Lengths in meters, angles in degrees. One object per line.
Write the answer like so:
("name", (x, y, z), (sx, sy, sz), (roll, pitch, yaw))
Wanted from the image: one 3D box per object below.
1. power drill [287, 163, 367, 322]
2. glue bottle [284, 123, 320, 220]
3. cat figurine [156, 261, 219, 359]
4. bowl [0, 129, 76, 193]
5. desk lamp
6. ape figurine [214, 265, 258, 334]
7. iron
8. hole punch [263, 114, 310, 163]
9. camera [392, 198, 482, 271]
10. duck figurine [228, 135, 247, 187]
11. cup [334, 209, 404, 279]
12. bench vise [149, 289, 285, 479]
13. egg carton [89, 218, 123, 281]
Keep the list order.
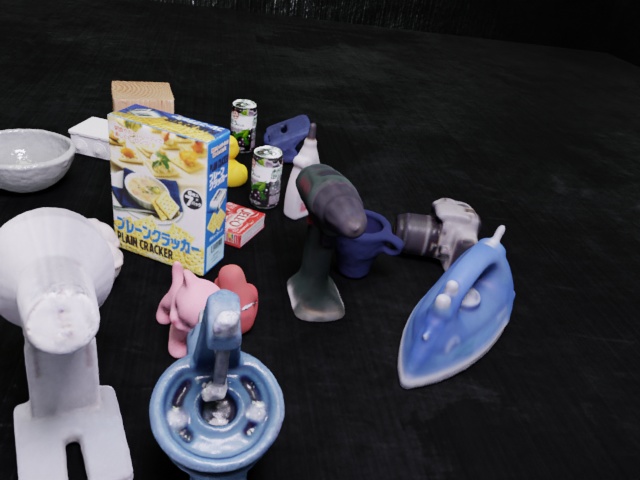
("power drill", (0.007, 0.003, 0.777), (0.076, 0.208, 0.229), (0, 32, -15))
("glue bottle", (-0.024, -0.124, 1.012), (0.037, 0.173, 0.078), (26, 35, 26))
("cat figurine", (-0.157, 0.076, 0.700), (0.067, 0.118, 0.127), (-10, 36, -28))
("bowl", (-0.508, -0.128, 0.984), (0.167, 0.075, 0.167), (7, 31, -4))
("desk lamp", (-0.244, 0.099, 0.546), (0.118, 0.213, 0.202), (-9, 35, -27))
("ape figurine", (-0.114, 0.072, 0.744), (0.078, 0.092, 0.076), (-4, 33, -21))
("iron", (0.186, 0.079, 0.764), (0.118, 0.141, 0.259), (25, 35, 25))
("hole punch", (-0.071, -0.221, 1.239), (0.101, 0.091, 0.108), (2, 32, -12))
("camera", (0.194, -0.021, 0.972), (0.137, 0.101, 0.143), (9, 31, 0))
("duck figurine", (-0.179, -0.159, 1.112), (0.078, 0.086, 0.104), (-11, 36, -30))
("cup", (0.070, 0.016, 0.883), (0.117, 0.095, 0.092), (24, 34, 24))
("bench vise", (-0.109, 0.120, 0.542), (0.122, 0.220, 0.206), (-11, 36, -29))
("egg carton", (-0.351, 0.022, 0.785), (0.151, 0.069, 0.107), (-6, 34, -24))
